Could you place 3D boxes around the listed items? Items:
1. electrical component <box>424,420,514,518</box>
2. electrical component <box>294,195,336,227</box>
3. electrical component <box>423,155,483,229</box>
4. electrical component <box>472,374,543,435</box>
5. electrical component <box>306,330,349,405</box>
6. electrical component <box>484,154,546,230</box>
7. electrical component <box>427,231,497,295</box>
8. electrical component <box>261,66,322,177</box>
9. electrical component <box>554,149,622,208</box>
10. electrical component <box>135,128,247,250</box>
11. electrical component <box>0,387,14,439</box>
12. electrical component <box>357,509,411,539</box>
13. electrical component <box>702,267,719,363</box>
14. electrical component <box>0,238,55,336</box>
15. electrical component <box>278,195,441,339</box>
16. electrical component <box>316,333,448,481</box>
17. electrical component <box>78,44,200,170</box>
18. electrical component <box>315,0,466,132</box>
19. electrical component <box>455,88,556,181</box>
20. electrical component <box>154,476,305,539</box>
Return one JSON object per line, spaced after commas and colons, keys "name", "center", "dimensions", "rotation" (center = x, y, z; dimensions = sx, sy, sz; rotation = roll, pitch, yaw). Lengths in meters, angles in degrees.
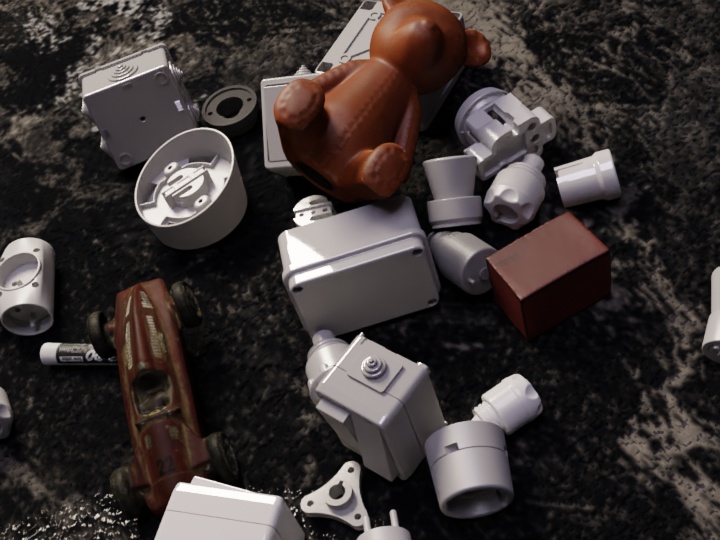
{"name": "electrical component", "center": [0.074, 0.135, 0.722], "dimensions": [0.055, 0.055, 0.047], "rotation": [-14, 53, 6]}
{"name": "electrical component", "center": [-0.033, -0.034, 0.896], "dimensions": [0.040, 0.046, 0.040], "rotation": [-9, 50, 11]}
{"name": "electrical component", "center": [0.076, -0.063, 0.873], "dimensions": [0.045, 0.045, 0.055], "rotation": [-6, 91, 12]}
{"name": "electrical component", "center": [0.096, 0.102, 0.755], "dimensions": [0.061, 0.035, 0.035], "rotation": [-33, 50, -8]}
{"name": "electrical component", "center": [-0.020, 0.071, 0.809], "dimensions": [0.048, 0.048, 0.062], "rotation": [-22, 42, -1]}
{"name": "electrical component", "center": [0.131, -0.067, 0.876], "dimensions": [0.043, 0.043, 0.062], "rotation": [15, 56, 27]}
{"name": "electrical component", "center": [0.079, -0.011, 0.848], "dimensions": [0.040, 0.040, 0.078], "rotation": [-35, 37, -13]}
{"name": "electrical component", "center": [-0.050, -0.134, 0.944], "dimensions": [0.062, 0.061, 0.096], "rotation": [-4, 88, 15]}
{"name": "electrical component", "center": [0.183, -0.072, 0.867], "dimensions": [0.046, 0.040, 0.040], "rotation": [-15, 49, 13]}
{"name": "electrical component", "center": [-0.149, -0.069, 0.948], "dimensions": [0.099, 0.064, 0.099], "rotation": [-8, 50, 10]}
{"name": "electrical component", "center": [-0.306, 0.108, 0.867], "dimensions": [0.043, 0.043, 0.062], "rotation": [-29, 48, -7]}
{"name": "electrical component", "center": [0.018, 0.193, 0.698], "dimensions": [0.077, 0.043, 0.079], "rotation": [-14, 49, 5]}
{"name": "electrical component", "center": [0.264, 0.034, 0.755], "dimensions": [0.044, 0.044, 0.065], "rotation": [10, 61, 24]}
{"name": "electrical component", "center": [-0.306, 0.019, 0.937], "dimensions": [0.079, 0.044, 0.077], "rotation": [-16, 49, 4]}
{"name": "electrical component", "center": [0.000, 0.000, 0.838], "dimensions": [0.113, 0.078, 0.057], "rotation": [-17, 46, 3]}
{"name": "electrical component", "center": [0.012, 0.095, 0.744], "dimensions": [0.062, 0.096, 0.061], "rotation": [25, 63, 31]}
{"name": "electrical component", "center": [-0.206, -0.151, 1.011], "dimensions": [0.100, 0.099, 0.048], "rotation": [-21, 36, -1]}
{"name": "electrical component", "center": [0.032, -0.191, 0.997], "dimensions": [0.109, 0.056, 0.108], "rotation": [15, 58, 27]}
{"name": "electrical component", "center": [0.117, -0.118, 0.912], "dimensions": [0.078, 0.058, 0.057], "rotation": [-32, 53, -10]}
{"name": "electrical component", "center": [-0.093, 0.181, 0.730], "dimensions": [0.096, 0.061, 0.061], "rotation": [4, 53, 20]}
